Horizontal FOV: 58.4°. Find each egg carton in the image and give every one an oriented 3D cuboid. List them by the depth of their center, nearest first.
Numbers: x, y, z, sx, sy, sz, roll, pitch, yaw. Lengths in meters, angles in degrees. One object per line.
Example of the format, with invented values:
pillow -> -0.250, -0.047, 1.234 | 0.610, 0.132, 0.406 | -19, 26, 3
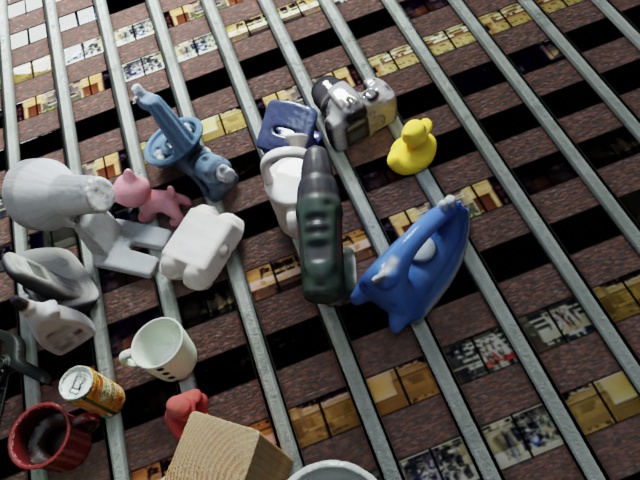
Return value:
egg carton -> -0.200, 0.012, 0.982 | 0.107, 0.069, 0.150 | 19, 66, 19

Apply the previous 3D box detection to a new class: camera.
camera -> 0.053, -0.263, 1.076 | 0.143, 0.101, 0.136 | -31, 60, -8

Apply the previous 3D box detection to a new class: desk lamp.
desk lamp -> -0.387, -0.043, 0.961 | 0.202, 0.214, 0.118 | 10, 63, 15

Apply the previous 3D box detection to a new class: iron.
iron -> 0.156, 0.009, 0.881 | 0.118, 0.142, 0.259 | 33, 71, 24

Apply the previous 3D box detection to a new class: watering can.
watering can -> -0.042, -0.096, 0.944 | 0.101, 0.194, 0.172 | -21, 59, -2

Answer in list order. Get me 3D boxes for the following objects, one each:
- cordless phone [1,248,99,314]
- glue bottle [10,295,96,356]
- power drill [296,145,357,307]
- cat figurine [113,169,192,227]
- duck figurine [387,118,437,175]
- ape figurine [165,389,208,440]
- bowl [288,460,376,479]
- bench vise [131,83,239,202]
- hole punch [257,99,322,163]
cordless phone -> -0.460, 0.048, 0.939 | 0.094, 0.185, 0.147 | -40, 62, -13
glue bottle -> -0.426, 0.125, 0.897 | 0.078, 0.173, 0.037 | -32, 60, -9
power drill -> 0.008, 0.003, 0.871 | 0.075, 0.209, 0.229 | -6, 60, 7
cat figurine -> -0.311, -0.082, 1.026 | 0.127, 0.118, 0.067 | 3, 62, 12
duck figurine -> 0.163, -0.172, 1.014 | 0.105, 0.086, 0.077 | -42, 62, -14
ape figurine -> -0.195, 0.253, 0.833 | 0.076, 0.092, 0.078 | 14, 64, 17
bowl -> 0.019, 0.376, 0.736 | 0.167, 0.075, 0.167 | -4, 60, 8
bench vise -> -0.233, -0.179, 1.008 | 0.207, 0.220, 0.121 | 14, 64, 17
hole punch -> -0.057, -0.195, 1.061 | 0.108, 0.091, 0.101 | 16, 65, 18
